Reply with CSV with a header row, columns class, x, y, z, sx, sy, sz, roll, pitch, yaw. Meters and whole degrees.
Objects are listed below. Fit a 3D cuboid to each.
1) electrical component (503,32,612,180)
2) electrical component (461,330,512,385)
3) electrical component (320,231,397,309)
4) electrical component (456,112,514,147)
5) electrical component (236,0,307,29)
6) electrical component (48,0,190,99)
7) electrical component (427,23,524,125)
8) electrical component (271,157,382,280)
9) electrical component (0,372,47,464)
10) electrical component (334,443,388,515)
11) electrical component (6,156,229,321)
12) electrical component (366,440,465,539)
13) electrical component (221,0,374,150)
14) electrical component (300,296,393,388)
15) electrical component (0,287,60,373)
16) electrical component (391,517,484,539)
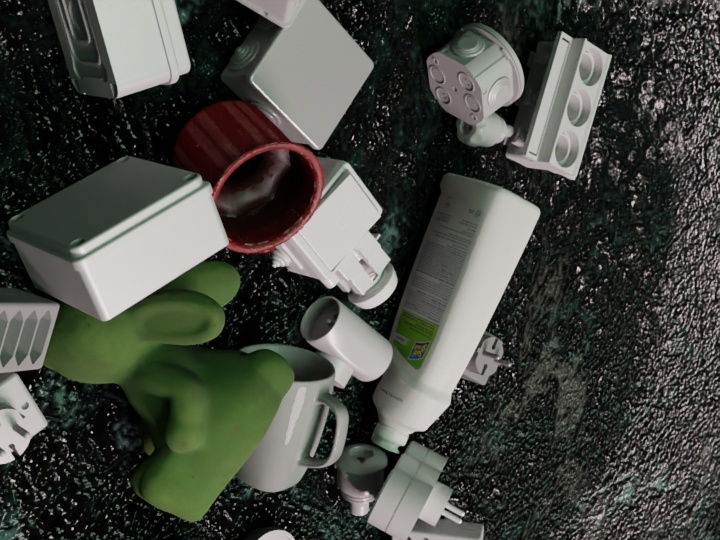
class,x,y,z,sx,sy,sz,roll,pitch,yaw
electrical component,0.189,-0.158,1.038,0.079,0.063,0.121,18,88,-42
electrical component,0.108,0.077,1.012,0.066,0.077,0.047,31,79,-40
electrical component,0.000,0.000,0.924,0.066,0.048,0.055,-52,120,-20
electrical component,0.120,-0.132,1.004,0.061,0.035,0.035,-1,100,-42
electrical component,-0.067,-0.240,0.782,0.100,0.048,0.099,30,77,-3
electrical component,-0.166,-0.177,0.720,0.057,0.078,0.113,-26,115,-31
electrical component,0.101,-0.172,0.950,0.051,0.080,0.080,-38,122,-21
electrical component,-0.036,-0.037,0.873,0.096,0.061,0.061,-52,128,-19
electrical component,-0.244,0.105,0.715,0.066,0.077,0.047,-39,122,-28
electrical component,0.000,0.190,0.967,0.048,0.048,0.062,-17,120,-37
electrical component,-0.166,-0.025,0.734,0.109,0.109,0.056,-35,123,-30
electrical component,0.059,0.203,0.956,0.052,0.074,0.138,-65,171,12
electrical component,-0.050,-0.156,0.843,0.100,0.048,0.099,43,72,-38
electrical component,-0.020,0.075,0.922,0.077,0.044,0.079,41,73,-39
electrical component,-0.252,0.033,0.694,0.083,0.076,0.047,8,99,-76
electrical component,0.077,0.260,1.034,0.076,0.083,0.047,-39,132,-75
